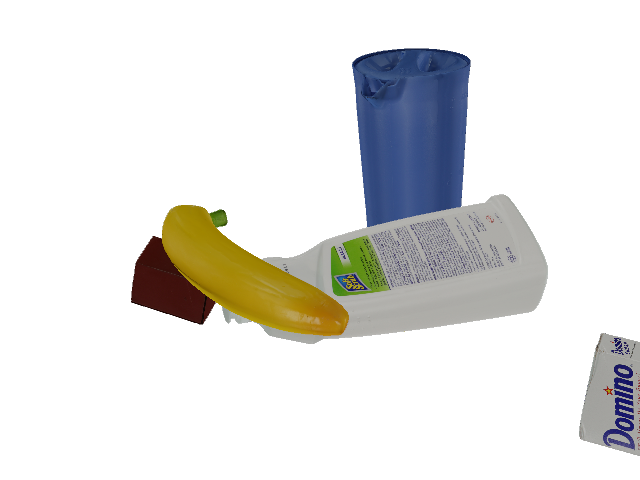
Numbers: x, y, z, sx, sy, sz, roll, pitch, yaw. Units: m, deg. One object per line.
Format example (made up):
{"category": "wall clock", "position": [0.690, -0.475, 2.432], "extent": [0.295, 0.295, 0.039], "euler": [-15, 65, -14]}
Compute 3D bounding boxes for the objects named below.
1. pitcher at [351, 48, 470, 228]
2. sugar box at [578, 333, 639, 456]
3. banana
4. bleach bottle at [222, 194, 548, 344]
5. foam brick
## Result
{"category": "pitcher", "position": [0.114, -0.100, 1.251], "extent": [0.149, 0.243, 0.145], "euler": [-5, 24, -5]}
{"category": "sugar box", "position": [0.316, 0.147, 0.910], "extent": [0.176, 0.093, 0.048], "euler": [12, 23, 17]}
{"category": "banana", "position": [-0.056, 0.012, 0.679], "extent": [0.069, 0.037, 0.198], "euler": [-10, 27, -25]}
{"category": "bleach bottle", "position": [0.045, 0.027, 0.840], "extent": [0.250, 0.068, 0.102], "euler": [-7, 45, -16]}
{"category": "foam brick", "position": [-0.142, 0.039, 1.057], "extent": [0.078, 0.051, 0.053], "euler": [18, 34, 6]}
